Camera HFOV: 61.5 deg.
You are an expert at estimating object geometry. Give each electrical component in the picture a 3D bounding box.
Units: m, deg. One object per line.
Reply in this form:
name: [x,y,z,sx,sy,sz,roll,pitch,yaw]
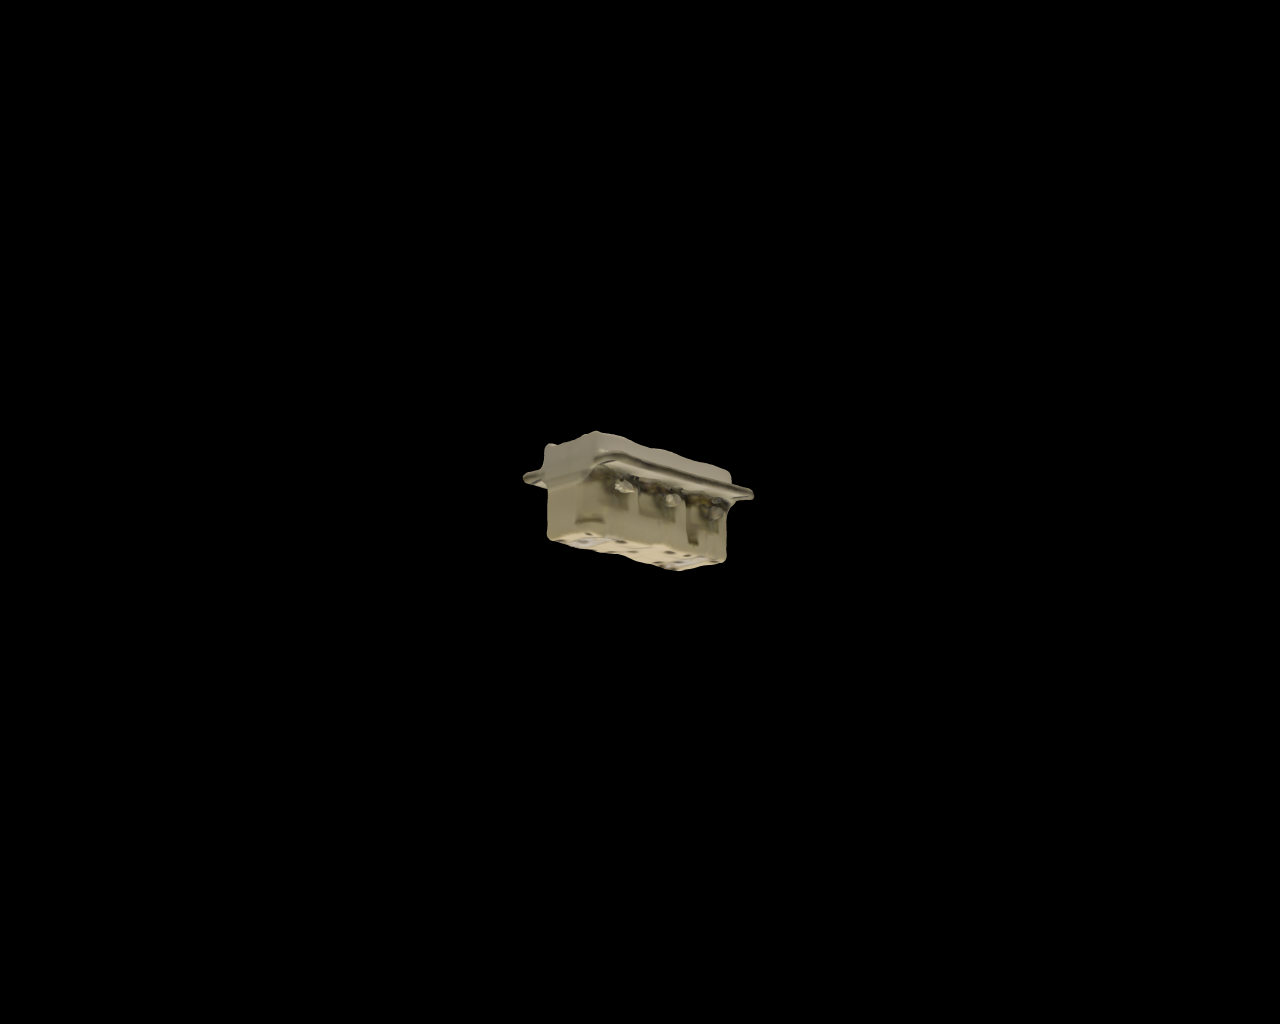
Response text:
electrical component: [0.001,-0.003,0.650,0.078,0.063,0.121,-14,-20,42]
